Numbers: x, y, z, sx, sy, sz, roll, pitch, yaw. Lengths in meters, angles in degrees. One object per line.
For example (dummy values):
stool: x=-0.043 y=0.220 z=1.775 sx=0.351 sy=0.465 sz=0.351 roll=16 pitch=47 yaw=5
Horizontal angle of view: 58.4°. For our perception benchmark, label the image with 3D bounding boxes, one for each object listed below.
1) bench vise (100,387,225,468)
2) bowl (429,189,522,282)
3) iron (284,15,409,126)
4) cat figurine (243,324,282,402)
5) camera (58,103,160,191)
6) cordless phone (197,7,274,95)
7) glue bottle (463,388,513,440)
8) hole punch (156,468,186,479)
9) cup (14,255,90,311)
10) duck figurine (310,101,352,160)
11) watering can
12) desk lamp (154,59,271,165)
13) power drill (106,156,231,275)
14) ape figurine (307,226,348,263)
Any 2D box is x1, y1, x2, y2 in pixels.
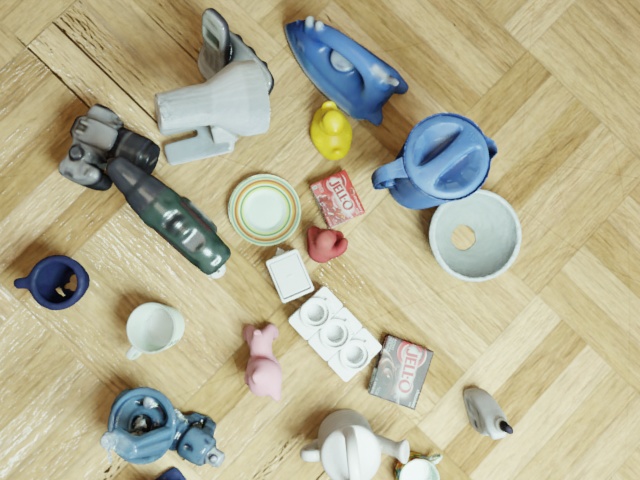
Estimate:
bench vise: x=-0.253 y=0.306 z=0.919 sx=0.207 sy=0.219 sz=0.121 roll=8 pitch=86 yaw=-3
bowl: x=0.273 y=-0.007 z=1.042 sx=0.167 sy=0.074 sz=0.167 roll=0 pitch=86 yaw=-3
iron: x=0.037 y=-0.326 z=1.014 sx=0.258 sy=0.141 sz=0.119 roll=38 pitch=85 yaw=0
cat figurine: x=-0.100 y=0.212 z=0.985 sx=0.067 sy=0.117 sz=0.128 roll=-8 pitch=87 yaw=-3
camera: x=-0.362 y=-0.151 z=1.000 sx=0.137 sy=0.100 sz=0.143 roll=23 pitch=86 yaw=-2
cordless phone: x=-0.148 y=-0.307 z=0.980 sx=0.147 sy=0.185 sz=0.094 roll=42 pitch=85 yaw=0
glue bottle: x=0.291 y=0.304 z=0.974 sx=0.037 sy=0.173 sz=0.078 roll=-13 pitch=87 yaw=-4
hole punch: x=-0.261 y=0.462 z=0.973 sx=0.109 sy=0.091 sz=0.101 roll=-38 pitch=89 yaw=-5
cup: x=-0.449 y=0.074 z=0.984 sx=0.118 sy=0.095 sz=0.092 roll=-2 pitch=87 yaw=-3
duck figurine: x=0.023 y=-0.200 z=1.033 sx=0.077 sy=0.086 sz=0.104 roll=-11 pitch=87 yaw=-4
watering can: x=0.057 y=0.349 z=0.947 sx=0.173 sy=0.194 sz=0.101 roll=-25 pitch=88 yaw=-4
desk lamp: x=-0.183 y=-0.208 z=0.957 sx=0.203 sy=0.213 sz=0.118 roll=-15 pitch=87 yaw=-4
power drill: x=-0.240 y=-0.035 z=0.946 sx=0.229 sy=0.208 sz=0.075 roll=43 pitch=85 yaw=0
ape figurine: x=0.009 y=0.004 z=1.017 sx=0.078 sy=0.092 sz=0.076 roll=42 pitch=85 yaw=0
